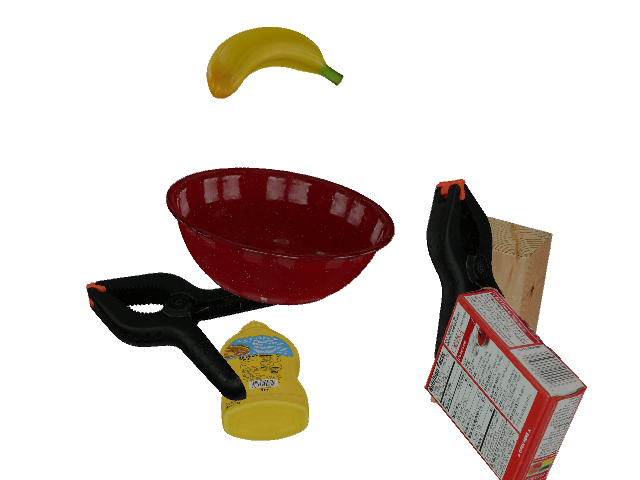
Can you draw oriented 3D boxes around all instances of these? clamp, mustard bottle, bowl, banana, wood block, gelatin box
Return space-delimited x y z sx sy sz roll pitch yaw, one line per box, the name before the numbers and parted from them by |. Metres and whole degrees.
clamp | 0.127 0.034 0.968 0.039 0.171 0.120 -12 11 38
mustard bottle | -0.071 0.152 1.242 0.096 0.058 0.191 -4 29 -6
bowl | -0.031 0.001 0.756 0.162 0.055 0.162 8 22 -4
banana | -0.050 -0.167 0.981 0.070 0.037 0.197 41 32 20
wood block | 0.193 0.089 1.209 0.090 0.206 0.090 16 25 25
gelatin box | 0.101 0.081 0.595 0.030 0.073 0.089 -8 39 -29
clamp | -0.132 0.079 1.017 0.210 0.036 0.164 7 37 12
